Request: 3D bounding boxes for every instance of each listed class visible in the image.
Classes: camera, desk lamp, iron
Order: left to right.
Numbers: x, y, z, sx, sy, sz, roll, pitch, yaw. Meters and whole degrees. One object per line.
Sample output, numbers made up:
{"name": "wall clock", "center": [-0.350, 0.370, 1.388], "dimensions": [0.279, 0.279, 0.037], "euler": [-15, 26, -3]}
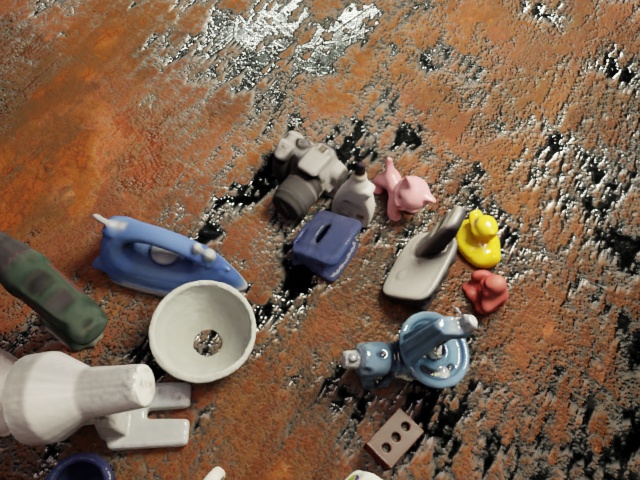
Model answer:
{"name": "desk lamp", "center": [-0.297, 0.224, 0.799], "dimensions": [0.203, 0.213, 0.118], "euler": [-2, 63, -5]}
{"name": "iron", "center": [-0.247, 0.020, 0.947], "dimensions": [0.258, 0.141, 0.119], "euler": [13, 63, 3]}
{"name": "camera", "center": [-0.038, -0.118, 1.055], "dimensions": [0.143, 0.101, 0.137], "euler": [33, 66, 12]}

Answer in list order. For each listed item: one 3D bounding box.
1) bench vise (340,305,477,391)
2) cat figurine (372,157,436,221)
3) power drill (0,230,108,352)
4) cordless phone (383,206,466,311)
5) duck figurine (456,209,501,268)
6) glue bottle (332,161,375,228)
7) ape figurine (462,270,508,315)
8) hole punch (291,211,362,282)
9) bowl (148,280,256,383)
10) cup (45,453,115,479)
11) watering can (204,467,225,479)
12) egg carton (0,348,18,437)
{"name": "bench vise", "center": [0.143, 0.173, 0.854], "dimensions": [0.208, 0.220, 0.121], "euler": [-21, 66, -14]}
{"name": "cat figurine", "center": [0.153, -0.096, 1.049], "dimensions": [0.067, 0.118, 0.127], "euler": [-25, 67, -15]}
{"name": "power drill", "center": [-0.407, 0.087, 0.863], "dimensions": [0.229, 0.208, 0.076], "euler": [33, 66, 13]}
{"name": "cordless phone", "center": [0.179, 0.027, 0.950], "dimensions": [0.094, 0.185, 0.148], "euler": [26, 64, 9]}
{"name": "duck figurine", "center": [0.294, -0.006, 1.032], "dimensions": [0.077, 0.086, 0.104], "euler": [-18, 66, -13]}
{"name": "glue bottle", "center": [0.064, -0.085, 1.005], "dimensions": [0.078, 0.173, 0.037], "euler": [22, 64, 7]}
{"name": "ape figurine", "center": [0.291, 0.085, 0.982], "dimensions": [0.076, 0.092, 0.078], "euler": [15, 63, 4]}
{"name": "hole punch", "center": [0.009, 0.004, 1.002], "dimensions": [0.101, 0.091, 0.109], "euler": [30, 65, 11]}
{"name": "bowl", "center": [-0.185, 0.154, 0.921], "dimensions": [0.167, 0.075, 0.167], "euler": [2, 63, -3]}
{"name": "cup", "center": [-0.337, 0.351, 0.798], "dimensions": [0.118, 0.095, 0.091], "euler": [-5, 64, -7]}
{"name": "watering can", "center": [-0.185, 0.376, 0.741], "dimensions": [0.101, 0.194, 0.173], "euler": [14, 63, 3]}
{"name": "egg carton", "center": [-0.497, 0.223, 0.866], "dimensions": [0.150, 0.069, 0.107], "euler": [28, 64, 10]}
